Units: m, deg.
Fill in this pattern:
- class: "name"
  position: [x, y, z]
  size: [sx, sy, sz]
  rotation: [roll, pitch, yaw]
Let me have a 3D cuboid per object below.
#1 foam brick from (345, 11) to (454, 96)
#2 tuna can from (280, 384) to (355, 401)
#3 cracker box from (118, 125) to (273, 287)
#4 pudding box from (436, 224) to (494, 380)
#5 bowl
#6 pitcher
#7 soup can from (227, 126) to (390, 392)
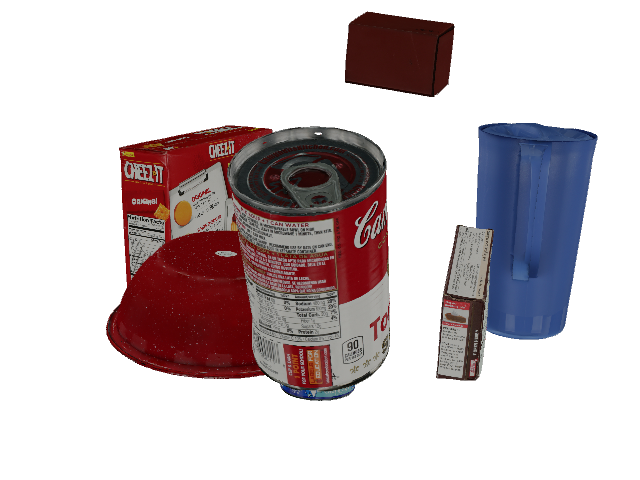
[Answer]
- class: "foam brick"
  position: [0.065, -0.153, 0.876]
  size: [0.078, 0.051, 0.053]
  rotation: [13, 26, 18]
- class: "tuna can"
  position: [-0.003, 0.148, 1.186]
  size: [0.086, 0.034, 0.086]
  rotation: [2, 13, -1]
- class: "cracker box"
  position: [-0.119, 0.002, 1.062]
  size: [0.072, 0.214, 0.163]
  rotation: [8, 17, 33]
- class: "pudding box"
  position: [0.126, 0.053, 0.925]
  size: [0.039, 0.090, 0.113]
  rotation: [5, 33, 9]
- class: "bowl"
  position: [-0.066, 0.034, 0.735]
  size: [0.162, 0.055, 0.162]
  rotation: [2, 21, -1]
- class: "pitcher"
  position: [0.238, -0.011, 1.230]
  size: [0.149, 0.243, 0.145]
  rotation: [-6, 17, -32]
- class: "soup can"
  position: [-0.003, 0.010, 0.481]
  size: [0.068, 0.102, 0.068]
  rotation: [-3, 35, 2]
